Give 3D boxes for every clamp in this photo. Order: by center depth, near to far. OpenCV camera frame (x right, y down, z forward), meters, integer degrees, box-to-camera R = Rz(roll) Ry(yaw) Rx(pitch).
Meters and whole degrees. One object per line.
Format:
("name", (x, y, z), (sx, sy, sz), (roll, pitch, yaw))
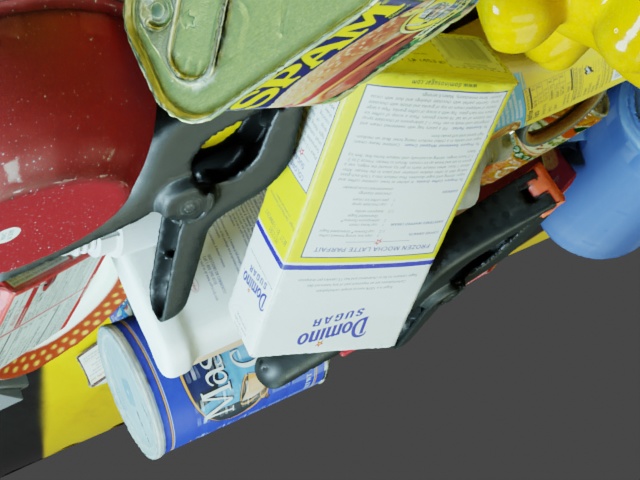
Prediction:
("clamp", (-0.076, -0.025, 0.488), (0.120, 0.039, 0.172), (5, 132, -47))
("clamp", (0.061, 0.027, 0.666), (0.164, 0.036, 0.210), (-15, 158, -49))

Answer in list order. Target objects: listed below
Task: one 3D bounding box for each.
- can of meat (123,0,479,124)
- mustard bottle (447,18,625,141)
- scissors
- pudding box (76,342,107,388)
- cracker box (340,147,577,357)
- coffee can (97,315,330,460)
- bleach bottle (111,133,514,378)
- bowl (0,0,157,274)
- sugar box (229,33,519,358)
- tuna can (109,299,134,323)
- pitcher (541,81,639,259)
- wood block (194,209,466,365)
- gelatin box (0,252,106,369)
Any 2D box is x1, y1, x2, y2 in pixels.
("can of meat", (-0.001, -0.085, 0.365), (0.102, 0.057, 0.083), (-30, 172, 32))
("mustard bottle", (0.099, -0.090, 0.580), (0.191, 0.058, 0.096), (-25, 163, 5))
("scissors", (0.186, -0.138, 0.647), (0.202, 0.016, 0.096), (-46, 137, 17))
("pudding box", (-0.167, 0.098, 1.025), (0.089, 0.039, 0.114), (-14, 164, -46))
("cracker box", (0.100, 0.002, 0.928), (0.164, 0.072, 0.214), (-42, -177, -39))
("coffee can", (-0.079, 0.085, 0.785), (0.140, 0.103, 0.103), (-22, 170, -23))
("bleach bottle", (0.006, -0.013, 0.636), (0.250, 0.102, 0.068), (-22, 169, -15))
("bowl", (-0.122, -0.025, 0.389), (0.162, 0.055, 0.162), (-24, 170, -5))
("sugar box", (0.021, -0.019, 0.534), (0.093, 0.048, 0.176), (-1, 133, -29))
("tuna can", (-0.127, 0.047, 0.848), (0.086, 0.034, 0.086), (-24, 171, -4))
("pitcher", (0.269, -0.075, 0.946), (0.149, 0.145, 0.243), (-36, 169, -12))
("wood block", (-0.005, 0.000, 0.729), (0.205, 0.090, 0.091), (-21, 170, -23))
("gelatin box", (-0.157, 0.030, 0.562), (0.073, 0.030, 0.089), (-56, 171, 30))
